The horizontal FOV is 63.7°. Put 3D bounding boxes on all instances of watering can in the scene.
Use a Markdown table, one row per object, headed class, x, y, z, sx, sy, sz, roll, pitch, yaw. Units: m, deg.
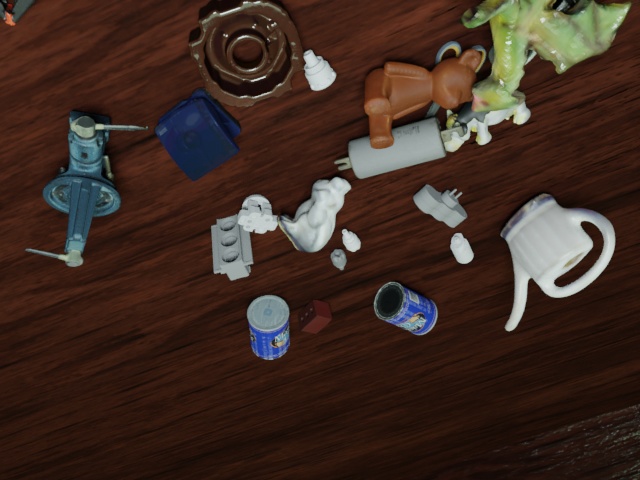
| class | x | y | z | sx | sy | sz | roll | pitch | yaw |
| --- | --- | --- | --- | --- | --- | --- | --- | --- | --- |
| watering can | 0.500 | 0.042 | 1.190 | 0.104 | 0.228 | 0.341 | 2 | 139 | -41 |

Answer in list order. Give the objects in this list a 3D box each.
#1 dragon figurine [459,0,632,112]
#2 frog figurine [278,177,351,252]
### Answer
| class | x | y | z | sx | sy | sz | roll | pitch | yaw |
| --- | --- | --- | --- | --- | --- | --- | --- | --- | --- |
| dragon figurine | 0.342 | -0.364 | 0.746 | 0.241 | 0.125 | 0.404 | 27 | 115 | -21 |
| frog figurine | 0.003 | -0.052 | 1.042 | 0.159 | 0.124 | 0.136 | -31 | 168 | 6 |
